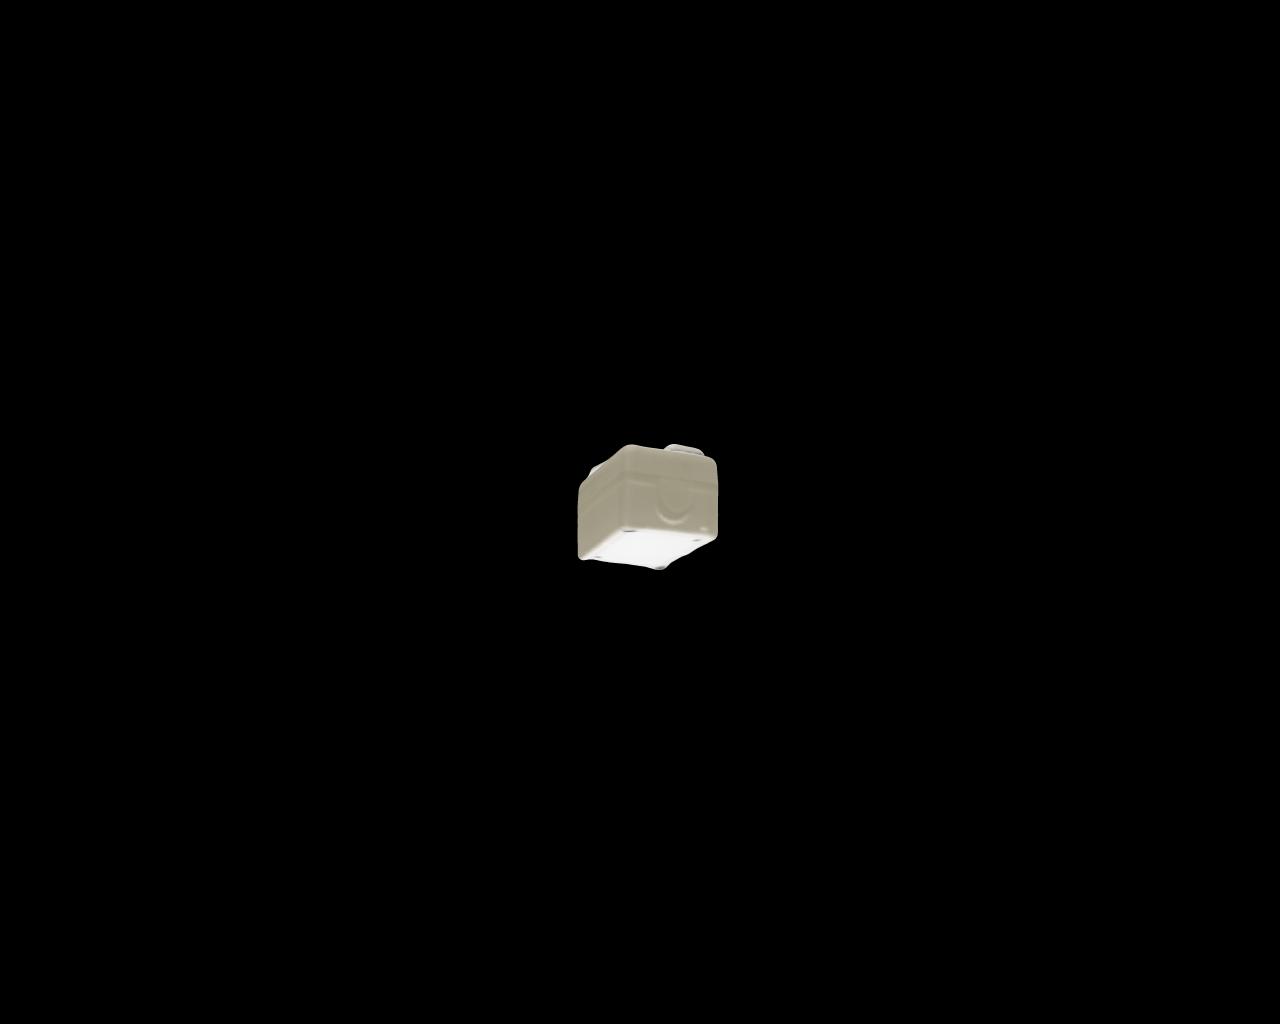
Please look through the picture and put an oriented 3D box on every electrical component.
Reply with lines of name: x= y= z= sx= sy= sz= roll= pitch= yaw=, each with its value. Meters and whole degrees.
electrical component: x=0.001 y=-0.003 z=0.650 sx=0.062 sy=0.061 sz=0.096 roll=8 pitch=-20 yaw=-22
